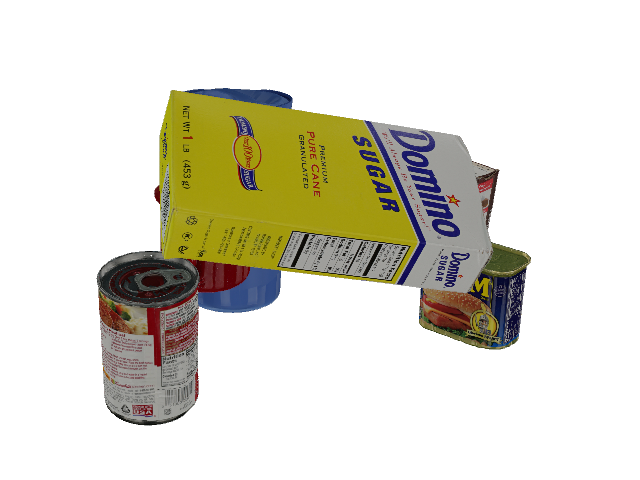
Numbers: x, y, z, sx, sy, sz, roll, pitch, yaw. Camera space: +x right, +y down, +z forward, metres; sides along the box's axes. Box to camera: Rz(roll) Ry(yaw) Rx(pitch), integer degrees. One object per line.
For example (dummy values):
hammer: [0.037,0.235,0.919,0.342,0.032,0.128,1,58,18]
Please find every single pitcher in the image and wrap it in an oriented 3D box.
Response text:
pitcher: [-0.098,-0.044,1.189,0.145,0.243,0.148,16,23,38]

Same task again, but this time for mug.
mug: [-0.103,-0.001,0.948,0.093,0.081,0.117,6,27,3]

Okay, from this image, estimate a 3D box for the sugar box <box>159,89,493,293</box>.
sugar box: [0.001,-0.027,0.588,0.176,0.093,0.048,5,-41,-14]

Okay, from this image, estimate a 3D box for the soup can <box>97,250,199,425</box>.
soup can: [-0.117,0.068,0.737,0.068,0.102,0.068,3,29,-2]

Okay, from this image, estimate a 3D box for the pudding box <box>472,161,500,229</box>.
pudding box: [0.070,-0.024,0.794,0.114,0.090,0.039,20,27,29]

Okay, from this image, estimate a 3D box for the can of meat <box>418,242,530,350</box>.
can of meat: [0.141,0.047,1.002,0.102,0.084,0.057,19,29,35]
